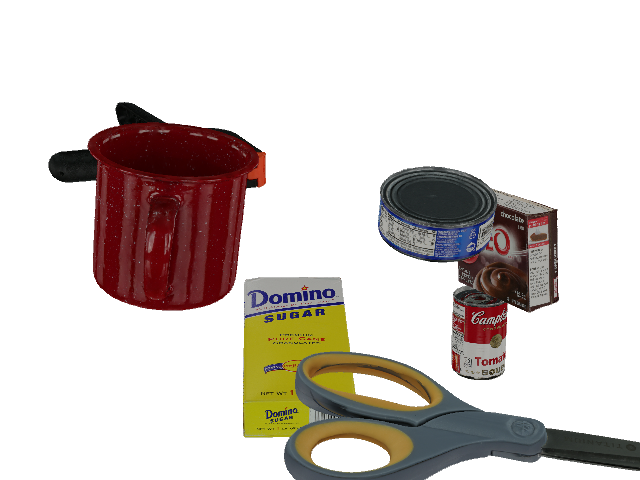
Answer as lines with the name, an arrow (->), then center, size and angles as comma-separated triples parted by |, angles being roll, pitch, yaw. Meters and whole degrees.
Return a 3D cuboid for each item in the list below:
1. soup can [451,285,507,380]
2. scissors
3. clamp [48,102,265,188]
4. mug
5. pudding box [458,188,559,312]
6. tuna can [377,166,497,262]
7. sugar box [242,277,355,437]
soup can -> 0.198, 0.114, 1.330 | 0.068, 0.102, 0.068 | -1, 18, 0
scissors -> 0.072, 0.093, 0.453 | 0.202, 0.016, 0.096 | 16, 34, 23
clamp -> -0.130, -0.067, 0.863 | 0.172, 0.039, 0.120 | 14, 41, 26
mug -> -0.084, -0.008, 0.586 | 0.093, 0.081, 0.117 | 5, 23, -7
pudding box -> 0.167, 0.005, 0.965 | 0.039, 0.090, 0.114 | -14, 19, -26
tuna can -> 0.085, -0.020, 0.786 | 0.086, 0.034, 0.086 | 2, 32, -2
sugar box -> -0.021, 0.096, 0.927 | 0.093, 0.048, 0.176 | 0, 35, -4
